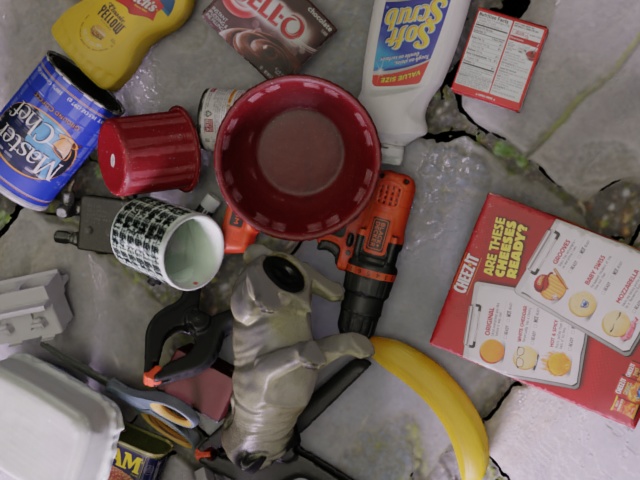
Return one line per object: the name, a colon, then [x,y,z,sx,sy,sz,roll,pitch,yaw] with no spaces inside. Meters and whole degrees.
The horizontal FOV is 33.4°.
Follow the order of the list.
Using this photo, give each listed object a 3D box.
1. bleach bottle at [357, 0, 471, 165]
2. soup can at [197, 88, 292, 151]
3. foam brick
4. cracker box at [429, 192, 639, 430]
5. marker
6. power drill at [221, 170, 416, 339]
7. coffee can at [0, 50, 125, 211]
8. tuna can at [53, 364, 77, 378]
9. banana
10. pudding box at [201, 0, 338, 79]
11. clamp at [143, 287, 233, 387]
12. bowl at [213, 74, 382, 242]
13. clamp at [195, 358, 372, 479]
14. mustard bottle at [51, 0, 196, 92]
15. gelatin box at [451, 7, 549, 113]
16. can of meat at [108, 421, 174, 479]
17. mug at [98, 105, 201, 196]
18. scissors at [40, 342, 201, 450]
bleach bottle: [0.099,-0.199,1.077,0.103,0.068,0.251,12,97,12]
soup can: [-0.070,-0.122,1.112,0.102,0.068,0.068,6,93,12]
foam brick: [-0.124,0.152,1.142,0.078,0.053,0.051,27,97,9]
cracker box: [0.238,0.066,1.052,0.214,0.072,0.164,22,95,12]
marker: [-0.149,0.001,1.159,0.020,0.020,0.121,39,99,8]
power drill: [-0.007,0.001,1.110,0.188,0.057,0.184,16,92,8]
coffee can: [-0.292,-0.116,1.143,0.103,0.102,0.140,43,99,8]
tuna can: [-0.308,0.183,1.192,0.086,0.033,0.086,0,92,12]
banana: [0.120,0.174,1.098,0.070,0.037,0.198,-31,85,11]
pudding box: [-0.052,-0.227,1.105,0.113,0.039,0.090,43,101,-13]
clamp: [-0.117,0.088,1.115,0.120,0.039,0.171,25,67,11]
bowl: [-0.021,-0.083,1.045,0.162,0.055,0.162,1,102,2]
clamp: [-0.030,0.206,1.131,0.210,0.036,0.164,-1,91,13]
mustard bottle: [-0.190,-0.255,1.138,0.192,0.058,0.096,-43,83,10]
gelatin box: [0.181,-0.181,1.076,0.073,0.030,0.089,20,96,12]
can of meat: [-0.222,0.248,1.165,0.102,0.057,0.084,21,99,11]
mug: [-0.186,-0.093,1.119,0.081,0.117,0.093,-10,110,-30]
scissors: [-0.206,0.157,1.135,0.201,0.096,0.016,38,56,-8]
